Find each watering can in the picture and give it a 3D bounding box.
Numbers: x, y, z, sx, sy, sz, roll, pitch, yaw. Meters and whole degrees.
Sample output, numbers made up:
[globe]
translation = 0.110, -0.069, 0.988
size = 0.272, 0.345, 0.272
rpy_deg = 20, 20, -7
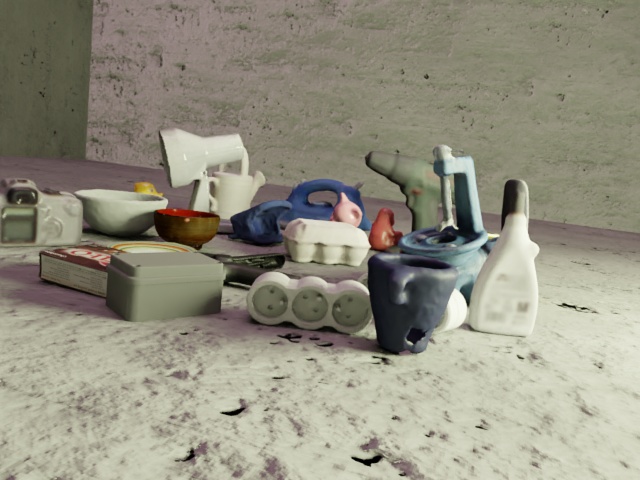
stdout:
[watering can]
translation = -0.212, -0.142, 1.412
size = 0.100, 0.194, 0.173
rpy_deg = 10, 9, 19

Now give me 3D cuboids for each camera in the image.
[camera]
translation = -0.467, -0.049, 0.910
size = 0.144, 0.101, 0.136
rpy_deg = -1, 11, -40

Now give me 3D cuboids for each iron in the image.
[iron]
translation = -0.003, -0.083, 1.355
size = 0.257, 0.141, 0.119
rpy_deg = 12, 10, 33

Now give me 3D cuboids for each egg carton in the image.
[egg carton]
translation = 0.009, 0.004, 1.030
size = 0.150, 0.069, 0.107
rpy_deg = 4, 9, -15

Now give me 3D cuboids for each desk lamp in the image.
[desk lamp]
translation = -0.245, -0.127, 1.216
size = 0.204, 0.213, 0.117
rpy_deg = 3, 9, -22

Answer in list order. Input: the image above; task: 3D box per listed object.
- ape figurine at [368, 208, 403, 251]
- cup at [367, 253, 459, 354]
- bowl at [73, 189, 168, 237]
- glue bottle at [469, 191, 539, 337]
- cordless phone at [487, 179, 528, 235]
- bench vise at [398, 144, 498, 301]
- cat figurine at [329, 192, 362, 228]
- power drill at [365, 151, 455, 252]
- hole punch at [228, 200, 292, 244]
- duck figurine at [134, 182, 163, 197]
[ape figurine]
translation = 0.140, -0.023, 1.236
size = 0.076, 0.092, 0.077
rpy_deg = 1, 10, -35
[cup]
translation = 0.085, 0.068, 0.570
size = 0.091, 0.095, 0.118
rpy_deg = 10, 9, 19
[bowl]
translation = -0.368, -0.047, 1.060
size = 0.167, 0.075, 0.167
rpy_deg = 6, 8, -1
[glue bottle]
translation = 0.228, 0.027, 0.689
size = 0.078, 0.173, 0.037
rpy_deg = 7, 9, 1
[cordless phone]
translation = 0.331, -0.022, 1.058
size = 0.094, 0.185, 0.147
rpy_deg = 3, 9, -25
[bench vise]
translation = 0.197, -0.018, 0.805
size = 0.208, 0.220, 0.121
rpy_deg = -1, 11, -41
[cat figurine]
translation = 0.049, -0.040, 1.190
size = 0.067, 0.118, 0.127
rpy_deg = 5, 9, -8
[power drill]
translation = 0.191, -0.065, 1.157
size = 0.230, 0.208, 0.075
rpy_deg = 5, 9, -12
[hole punch]
translation = -0.121, -0.041, 1.156
size = 0.100, 0.091, 0.109
rpy_deg = 11, 10, 30
[duck figurine]
translation = -0.391, -0.084, 1.253
size = 0.105, 0.086, 0.077
rpy_deg = 4, 9, -15
